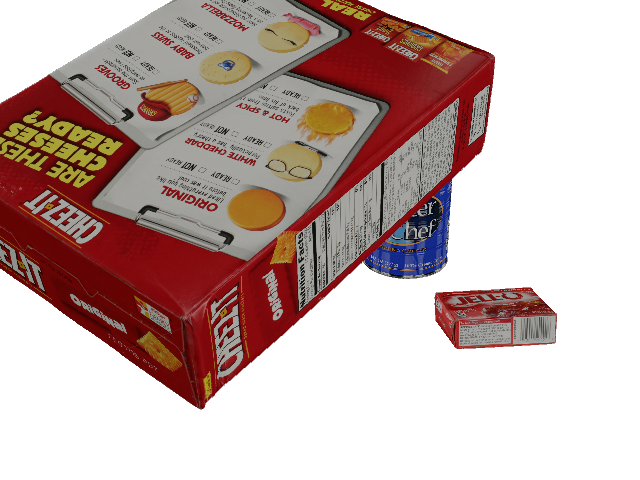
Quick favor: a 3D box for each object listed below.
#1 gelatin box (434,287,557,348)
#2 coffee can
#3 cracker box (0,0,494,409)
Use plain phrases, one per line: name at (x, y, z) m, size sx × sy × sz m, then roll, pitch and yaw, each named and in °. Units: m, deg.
gelatin box at (0.148, 0.065, 0.910) m, size 0.089 × 0.030 × 0.073 m, roll -2°, pitch 15°, yaw -5°
coffee can at (0.099, -0.042, 1.229) m, size 0.103 × 0.140 × 0.103 m, roll 0°, pitch 28°, yaw 0°
cracker box at (-0.044, -0.042, 0.512) m, size 0.164 × 0.072 × 0.213 m, roll 29°, pitch 53°, yaw 28°
